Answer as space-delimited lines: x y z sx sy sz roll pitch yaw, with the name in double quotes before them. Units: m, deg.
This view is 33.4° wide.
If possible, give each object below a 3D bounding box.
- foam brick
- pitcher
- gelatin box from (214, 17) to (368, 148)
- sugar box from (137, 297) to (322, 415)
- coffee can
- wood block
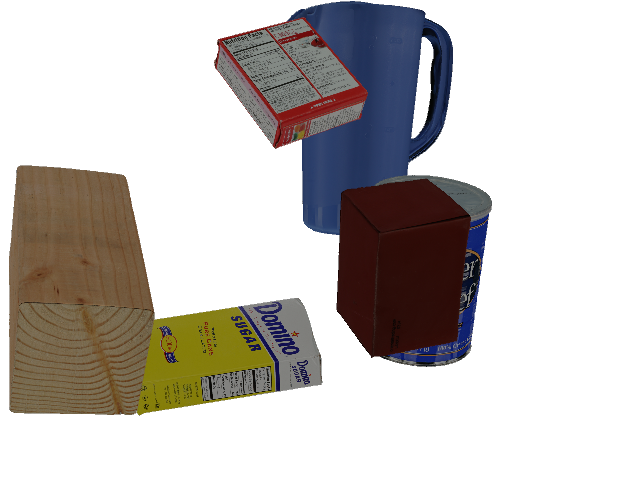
"foam brick" 0.042 0.014 0.564 0.053 0.078 0.051 -9 31 -19
"pitcher" 0.050 -0.131 1.143 0.149 0.243 0.144 6 8 23
"gelatin box" -0.022 -0.112 0.749 0.073 0.089 0.030 -22 -30 -27
"sugar box" -0.093 0.107 1.010 0.176 0.048 0.093 -11 36 -8
"coffee can" 0.090 0.025 0.938 0.103 0.140 0.103 4 22 -2
"wood block" -0.185 0.031 0.802 0.090 0.091 0.206 4 28 -19
